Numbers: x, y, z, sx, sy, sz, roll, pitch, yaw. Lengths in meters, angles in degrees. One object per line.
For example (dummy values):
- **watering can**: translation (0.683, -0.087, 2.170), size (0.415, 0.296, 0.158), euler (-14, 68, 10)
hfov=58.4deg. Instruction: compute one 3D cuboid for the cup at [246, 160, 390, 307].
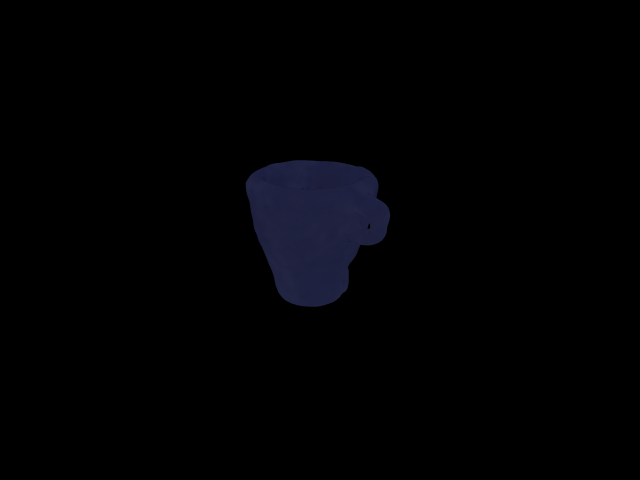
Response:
- **cup**: translation (0.004, 0.001, 0.400), size (0.092, 0.095, 0.117), euler (-17, 27, -37)
